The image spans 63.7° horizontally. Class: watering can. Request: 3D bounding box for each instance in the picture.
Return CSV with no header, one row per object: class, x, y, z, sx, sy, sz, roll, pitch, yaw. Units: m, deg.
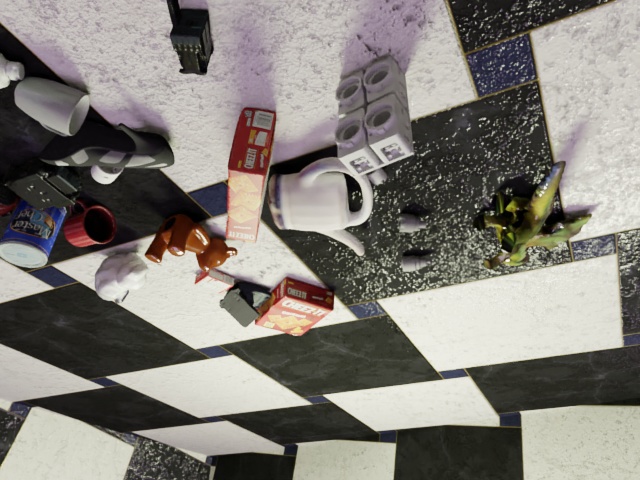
watering can,0.003,-0.057,1.132,0.224,0.106,0.339,0,145,5

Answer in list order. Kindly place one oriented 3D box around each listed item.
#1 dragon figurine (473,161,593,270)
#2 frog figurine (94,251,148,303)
dragon figurine,0.501,-0.041,1.166,0.243,0.124,0.401,-4,151,-22
frog figurine,-0.517,0.091,1.338,0.122,0.140,0.158,46,153,-10
